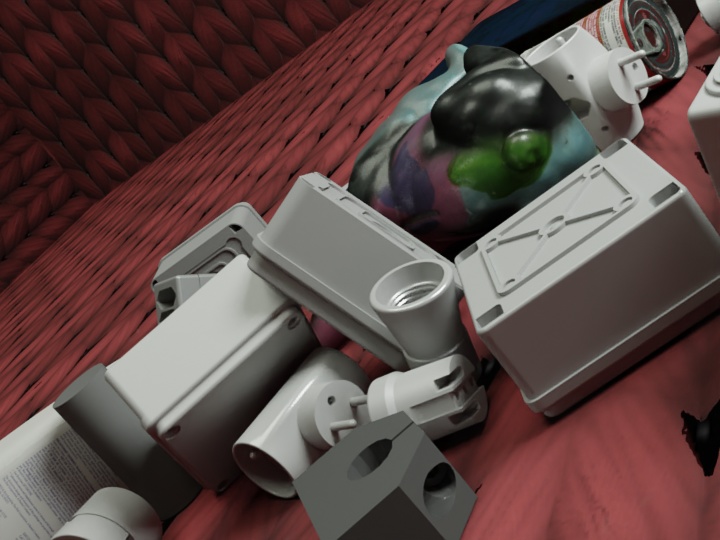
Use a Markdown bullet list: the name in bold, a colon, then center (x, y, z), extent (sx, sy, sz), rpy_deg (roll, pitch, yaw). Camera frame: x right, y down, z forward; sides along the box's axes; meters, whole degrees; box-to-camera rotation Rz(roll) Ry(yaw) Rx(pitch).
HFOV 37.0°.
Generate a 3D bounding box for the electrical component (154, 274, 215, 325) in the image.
- **electrical component**: center (-0.120, 0.047, 0.874), extent (0.076, 0.083, 0.047), rpy_deg (-3, -8, -35)

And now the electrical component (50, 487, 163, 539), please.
- **electrical component**: center (-0.149, 0.162, 0.633), extent (0.055, 0.055, 0.047), rpy_deg (-29, 14, 32)

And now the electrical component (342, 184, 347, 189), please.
- **electrical component**: center (0.018, -0.061, 0.899), extent (0.077, 0.044, 0.079), rpy_deg (-32, 17, 25)

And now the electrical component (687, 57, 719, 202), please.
- **electrical component**: center (0.173, -0.051, 0.414), extent (0.048, 0.099, 0.099), rpy_deg (-5, 35, 42)

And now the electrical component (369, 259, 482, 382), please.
- **electrical component**: center (0.037, 0.033, 0.547), extent (0.044, 0.065, 0.044), rpy_deg (-19, 28, 11)

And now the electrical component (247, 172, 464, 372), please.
- **electrical component**: center (0.000, 0.000, 0.608), extent (0.057, 0.113, 0.078), rpy_deg (-56, -1, 10)

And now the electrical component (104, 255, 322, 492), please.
- **electrical component**: center (-0.078, 0.064, 0.638), extent (0.109, 0.108, 0.056), rpy_deg (-42, 60, -12)

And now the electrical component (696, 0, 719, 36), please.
- **electrical component**: center (0.257, -0.184, 0.710), extent (0.065, 0.044, 0.044), rpy_deg (-34, 15, 35)

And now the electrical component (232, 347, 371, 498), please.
- **electrical component**: center (-0.021, 0.080, 0.586), extent (0.079, 0.043, 0.077), rpy_deg (-19, 25, 52)

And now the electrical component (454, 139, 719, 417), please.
- **electrical component**: center (0.106, 0.000, 0.500), extent (0.109, 0.056, 0.108), rpy_deg (-36, 16, 11)

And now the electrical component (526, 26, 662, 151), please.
- **electrical component**: center (0.155, -0.117, 0.682), extent (0.079, 0.077, 0.043), rpy_deg (-17, 27, 54)

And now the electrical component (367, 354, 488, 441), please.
- **electrical component**: center (0.033, 0.064, 0.519), extent (0.046, 0.040, 0.040), rpy_deg (-25, 20, 28)

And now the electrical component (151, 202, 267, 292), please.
- **electrical component**: center (-0.129, -0.001, 1.006), extent (0.113, 0.078, 0.057), rpy_deg (-34, 19, 17)
